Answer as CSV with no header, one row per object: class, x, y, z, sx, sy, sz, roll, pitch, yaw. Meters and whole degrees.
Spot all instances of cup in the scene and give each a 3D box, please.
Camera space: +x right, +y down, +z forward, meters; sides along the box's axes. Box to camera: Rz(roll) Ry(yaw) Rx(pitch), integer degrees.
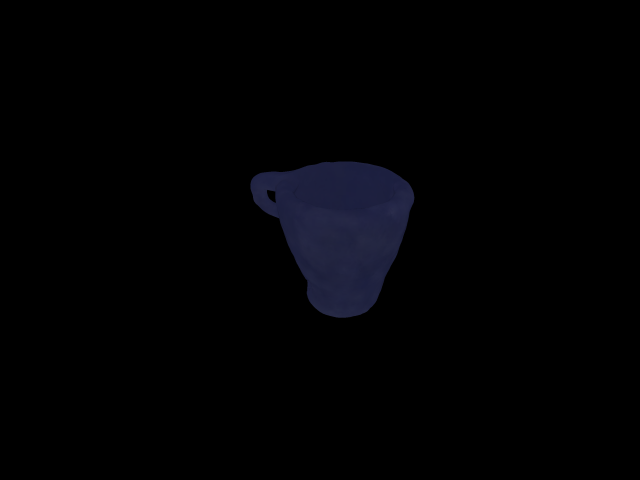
cup,0.004,0.001,0.400,0.117,0.095,0.092,13,32,23
